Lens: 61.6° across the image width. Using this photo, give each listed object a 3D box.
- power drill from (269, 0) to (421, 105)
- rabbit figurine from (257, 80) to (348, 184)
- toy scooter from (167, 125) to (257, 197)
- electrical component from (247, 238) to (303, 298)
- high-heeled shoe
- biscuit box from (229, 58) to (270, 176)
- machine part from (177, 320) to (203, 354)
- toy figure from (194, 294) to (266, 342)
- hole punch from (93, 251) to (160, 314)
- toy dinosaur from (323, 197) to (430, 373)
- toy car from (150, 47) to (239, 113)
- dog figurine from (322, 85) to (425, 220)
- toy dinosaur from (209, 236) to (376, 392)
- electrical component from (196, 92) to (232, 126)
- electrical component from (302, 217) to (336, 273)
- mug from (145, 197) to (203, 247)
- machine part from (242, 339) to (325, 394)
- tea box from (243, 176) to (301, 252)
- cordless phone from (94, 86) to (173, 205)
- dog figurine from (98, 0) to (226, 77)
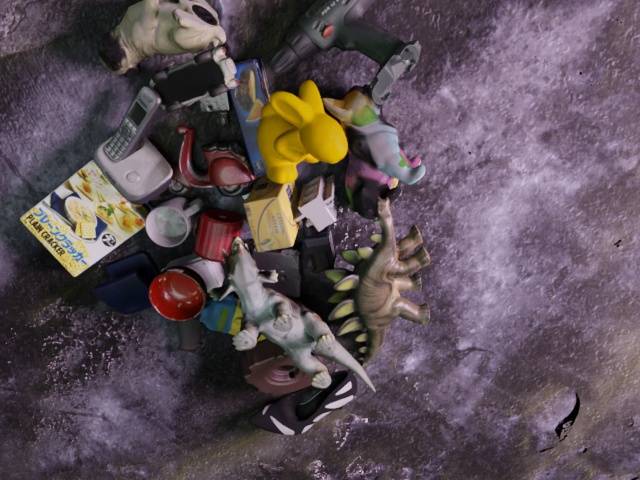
[{"bbox_3d":[0.047,-0.314,0.886,0.232,0.086,0.207,-48,65,12],"label":"power drill"},{"bbox_3d":[-0.021,-0.180,0.899,0.122,0.173,0.162,-28,120,-30],"label":"rabbit figurine"},{"bbox_3d":[-0.213,-0.150,1.012,0.184,0.075,0.135,1,112,9],"label":"toy scooter"},{"bbox_3d":[-0.093,0.068,1.103,0.115,0.058,0.134,3,113,6],"label":"electrical component"},{"bbox_3d":[-0.038,0.356,1.195,0.249,0.086,0.145,-9,134,-11],"label":"high-heeled shoe"},{"bbox_3d":[-0.114,-0.222,0.979,0.063,0.059,0.202,-11,112,9],"label":"biscuit box"},{"bbox_3d":[-0.292,0.183,1.180,0.084,0.039,0.138,-4,111,-3],"label":"machine part"},{"bbox_3d":[-0.178,0.165,1.139,0.180,0.082,0.089,11,133,-8],"label":"toy figure"},{"bbox_3d":[-0.394,0.102,1.127,0.142,0.092,0.115,-23,113,10],"label":"hole punch"},{"bbox_3d":[0.111,0.114,1.057,0.199,0.105,0.470,-7,128,1],"label":"toy dinosaur"},{"bbox_3d":[-0.221,-0.276,0.934,0.202,0.056,0.073,-6,116,36],"label":"toy car"},{"bbox_3d":[0.072,-0.166,0.966,0.219,0.108,0.191,42,113,-8],"label":"dog figurine"},{"bbox_3d":[-0.061,0.159,1.034,0.131,0.192,0.404,-41,120,10],"label":"toy dinosaur"},{"bbox_3d":[-0.197,-0.257,0.991,0.063,0.021,0.093,-3,114,6],"label":"electrical component"},{"bbox_3d":[-0.002,-0.003,1.057,0.048,0.075,0.119,-8,109,9],"label":"electrical component"},{"bbox_3d":[-0.274,-0.050,1.040,0.109,0.107,0.080,-36,107,13],"label":"mug"},{"bbox_3d":[-0.077,0.269,1.153,0.179,0.056,0.179,-6,138,-6],"label":"machine part"},{"bbox_3d":[-0.081,-0.056,0.987,0.068,0.170,0.098,-10,113,10],"label":"tea box"},{"bbox_3d":[-0.315,-0.171,0.976,0.147,0.088,0.184,47,115,18],"label":"cordless phone"},{"bbox_3d":[-0.277,-0.340,0.933,0.172,0.121,0.190,39,124,-8],"label":"dog figurine"}]
